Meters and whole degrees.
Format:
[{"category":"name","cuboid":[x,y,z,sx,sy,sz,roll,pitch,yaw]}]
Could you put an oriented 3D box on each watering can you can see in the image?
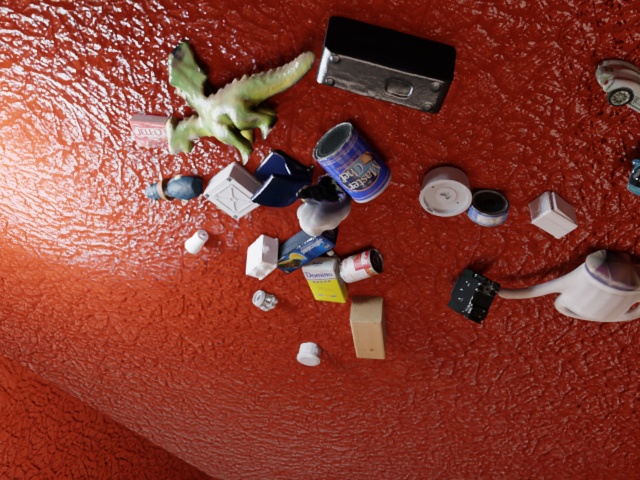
[{"category":"watering can","cuboid":[0.629,0.116,1.234,0.348,0.106,0.219,11,-42,2]}]

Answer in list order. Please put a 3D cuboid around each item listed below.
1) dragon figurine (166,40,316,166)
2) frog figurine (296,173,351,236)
[{"category":"dragon figurine","cuboid":[-0.196,-0.286,1.008,0.241,0.125,0.403,35,-46,-11]},{"category":"frog figurine","cuboid":[0.004,-0.059,1.179,0.123,0.140,0.155,22,-39,10]}]
